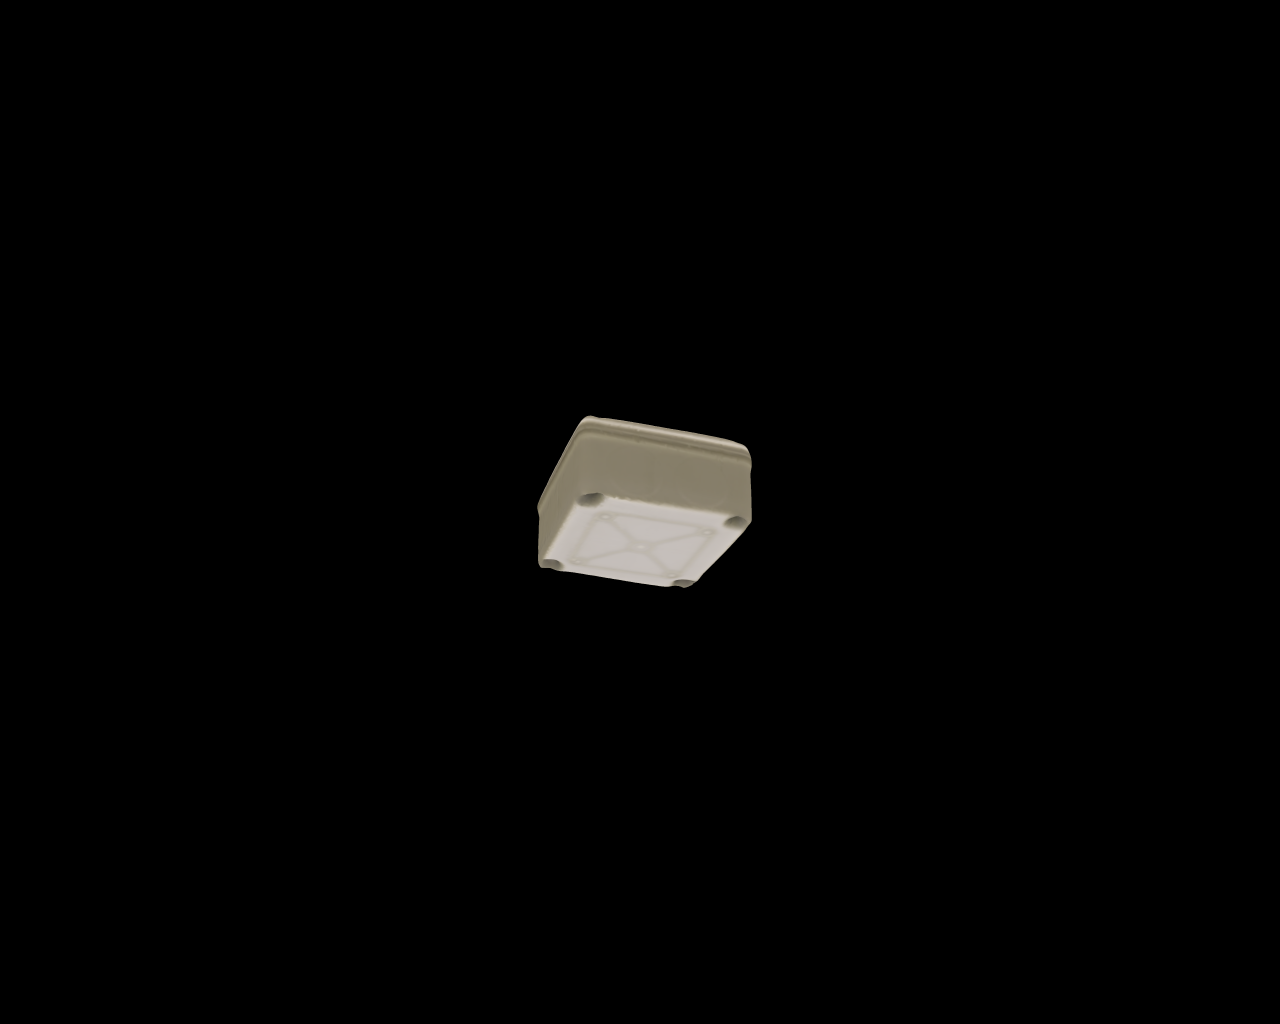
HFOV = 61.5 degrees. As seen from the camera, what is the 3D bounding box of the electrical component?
[{"bbox_3d":[0.001,-0.003,0.650,0.109,0.056,0.108,9,-30,-17],"label":"electrical component"}]
